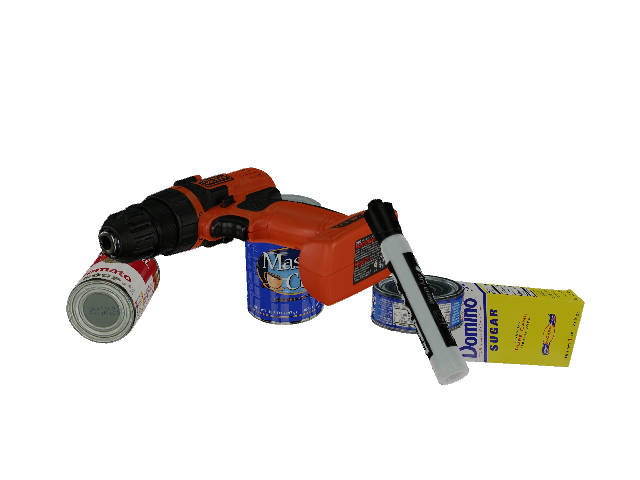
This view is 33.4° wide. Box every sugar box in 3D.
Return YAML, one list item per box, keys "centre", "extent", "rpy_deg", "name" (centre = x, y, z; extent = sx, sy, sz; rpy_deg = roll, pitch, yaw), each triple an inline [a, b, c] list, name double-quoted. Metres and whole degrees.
- centre: [0.229, 0.104, 1.314]
  extent: [0.176, 0.093, 0.048]
  rpy_deg: [3, 18, -17]
  name: "sugar box"

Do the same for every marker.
- centre: [0.054, 0.027, 0.626]
  extent: [0.020, 0.121, 0.020]
  rpy_deg: [-18, -25, -9]
  name: "marker"

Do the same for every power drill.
- centre: [-0.050, -0.006, 0.818]
  extent: [0.188, 0.057, 0.184]
  rpy_deg: [17, 26, 33]
  name: "power drill"

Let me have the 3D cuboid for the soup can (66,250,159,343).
- centre: [-0.201, 0.050, 1.042]
  extent: [0.068, 0.068, 0.102]
  rpy_deg: [0, 20, 5]
  name: "soup can"

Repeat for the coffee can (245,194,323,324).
- centre: [-0.047, 0.024, 1.386]
  extent: [0.103, 0.140, 0.103]
  rpy_deg: [-1, 26, 0]
  name: "coffee can"

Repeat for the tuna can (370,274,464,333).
- centre: [0.089, 0.057, 0.981]
  extent: [0.086, 0.034, 0.086]
  rpy_deg: [1, 13, 0]
  name: "tuna can"
